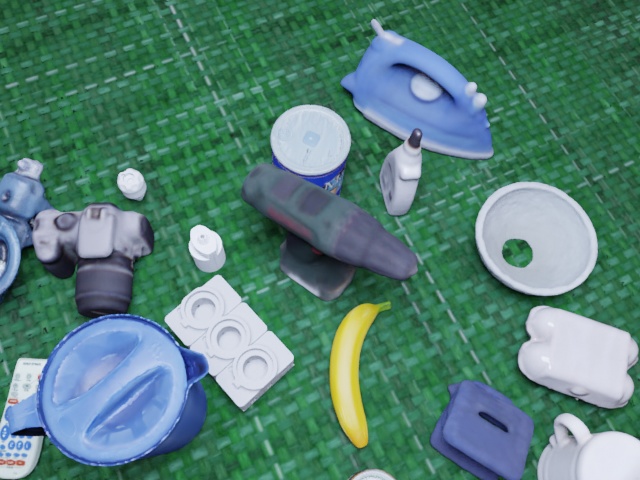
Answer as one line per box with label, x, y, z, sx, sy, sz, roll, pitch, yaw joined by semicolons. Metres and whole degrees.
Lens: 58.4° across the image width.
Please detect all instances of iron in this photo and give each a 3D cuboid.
iron;0.164;-0.223;0.850;0.258;0.141;0.119;32;70;8

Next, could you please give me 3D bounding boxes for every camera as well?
camera;-0.296;0.028;0.742;0.143;0.101;0.137;-2;69;-5

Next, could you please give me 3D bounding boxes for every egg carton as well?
egg carton;0.338;0.154;0.754;0.150;0.069;0.107;18;69;3

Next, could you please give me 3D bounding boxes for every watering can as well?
watering can;0.336;0.273;0.640;0.172;0.194;0.101;32;70;9

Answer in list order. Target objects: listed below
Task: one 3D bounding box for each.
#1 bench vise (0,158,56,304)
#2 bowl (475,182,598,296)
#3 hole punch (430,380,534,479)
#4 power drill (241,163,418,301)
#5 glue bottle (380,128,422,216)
bench vise;-0.419;-0.021;0.688;0.121;0.220;0.207;3;68;-2
bowl;0.292;0.007;0.805;0.167;0.075;0.167;1;69;-3
hole punch;0.201;0.231;0.703;0.108;0.091;0.101;30;70;8
power drill;0.007;0.003;0.715;0.229;0.208;0.076;33;70;9
glue bottle;0.116;-0.100;0.782;0.037;0.173;0.078;-7;69;-6
